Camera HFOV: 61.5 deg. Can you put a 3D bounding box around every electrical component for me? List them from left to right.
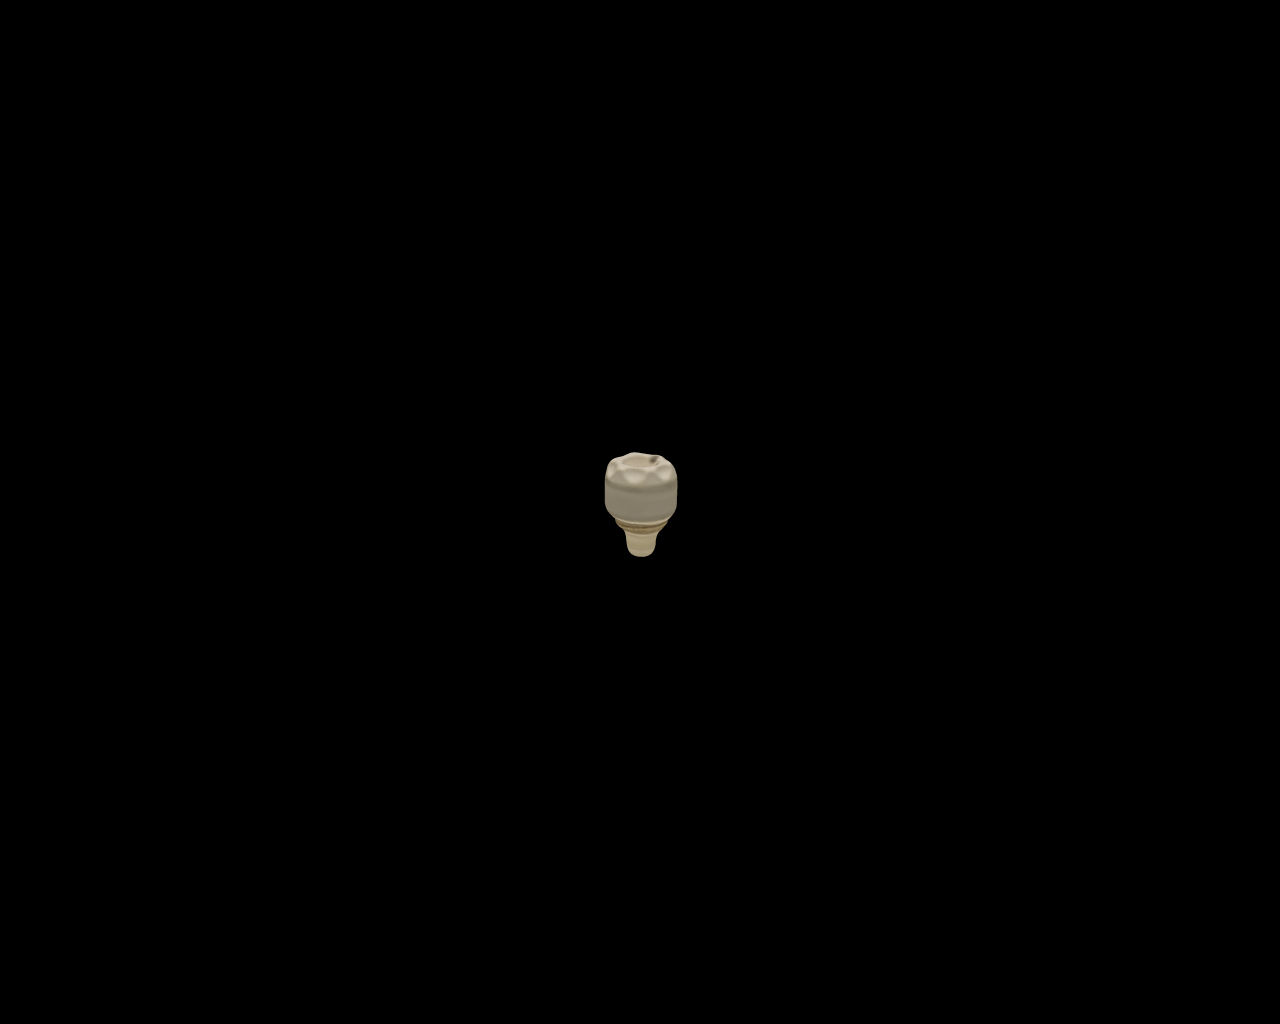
[{"bbox_3d":[0.001,-0.003,0.650,0.043,0.062,0.043,0,20,0],"label":"electrical component"}]
